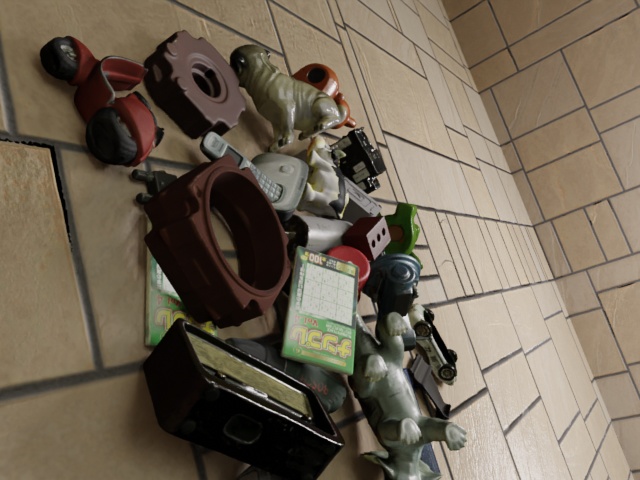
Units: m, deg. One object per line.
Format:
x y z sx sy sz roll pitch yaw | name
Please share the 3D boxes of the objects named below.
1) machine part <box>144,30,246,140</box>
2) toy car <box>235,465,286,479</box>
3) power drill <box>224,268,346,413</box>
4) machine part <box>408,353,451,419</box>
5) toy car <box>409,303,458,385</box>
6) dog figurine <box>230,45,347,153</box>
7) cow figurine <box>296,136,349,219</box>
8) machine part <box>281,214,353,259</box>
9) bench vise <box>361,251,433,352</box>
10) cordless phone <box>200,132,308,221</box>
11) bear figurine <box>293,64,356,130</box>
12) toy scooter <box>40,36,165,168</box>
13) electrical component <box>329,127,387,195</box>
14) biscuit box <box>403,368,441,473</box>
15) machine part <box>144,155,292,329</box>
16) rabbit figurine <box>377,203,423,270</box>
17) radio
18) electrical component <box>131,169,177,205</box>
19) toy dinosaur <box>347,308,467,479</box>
-0.194 -0.247 0.862 0.179 0.056 0.179 37 40 -40 | machine part
-0.054 0.313 0.640 0.103 0.109 0.161 56 19 19 | toy car
-0.040 0.140 0.801 0.231 0.086 0.207 44 33 -30 | power drill
0.229 0.310 1.124 0.138 0.039 0.084 60 26 -5 | machine part
0.252 0.232 1.196 0.201 0.056 0.073 59 25 -11 | toy car
-0.056 -0.273 0.967 0.172 0.121 0.190 -25 99 -28 | dog figurine
0.012 -0.118 0.990 0.098 0.068 0.167 18 55 -15 | cow figurine
-0.002 -0.003 0.956 0.243 0.079 0.079 6 64 -55 | machine part
0.129 0.086 1.023 0.223 0.129 0.241 75 1 -48 | bench vise
-0.112 -0.120 0.874 0.184 0.089 0.147 43 38 -25 | cordless phone
-0.003 -0.280 1.142 0.120 0.132 0.195 38 -9 19 | bear figurine
-0.262 -0.183 0.701 0.184 0.075 0.135 58 30 -2 | toy scooter
0.070 -0.155 1.136 0.058 0.115 0.134 -31 96 -55 | electrical component
0.151 0.338 0.964 0.062 0.059 0.202 6 63 -57 | biscuit box
-0.127 -0.001 0.729 0.200 0.087 0.201 62 23 -17 | machine part
0.173 -0.001 1.180 0.170 0.121 0.159 5 65 -79 | rabbit figurine
-0.085 0.192 0.625 0.229 0.073 0.131 35 2 -29 | radio
-0.213 -0.065 0.737 0.094 0.021 0.063 10 60 -54 | electrical component
0.102 0.249 0.867 0.131 0.192 0.405 -9 67 -26 | toy dinosaur
